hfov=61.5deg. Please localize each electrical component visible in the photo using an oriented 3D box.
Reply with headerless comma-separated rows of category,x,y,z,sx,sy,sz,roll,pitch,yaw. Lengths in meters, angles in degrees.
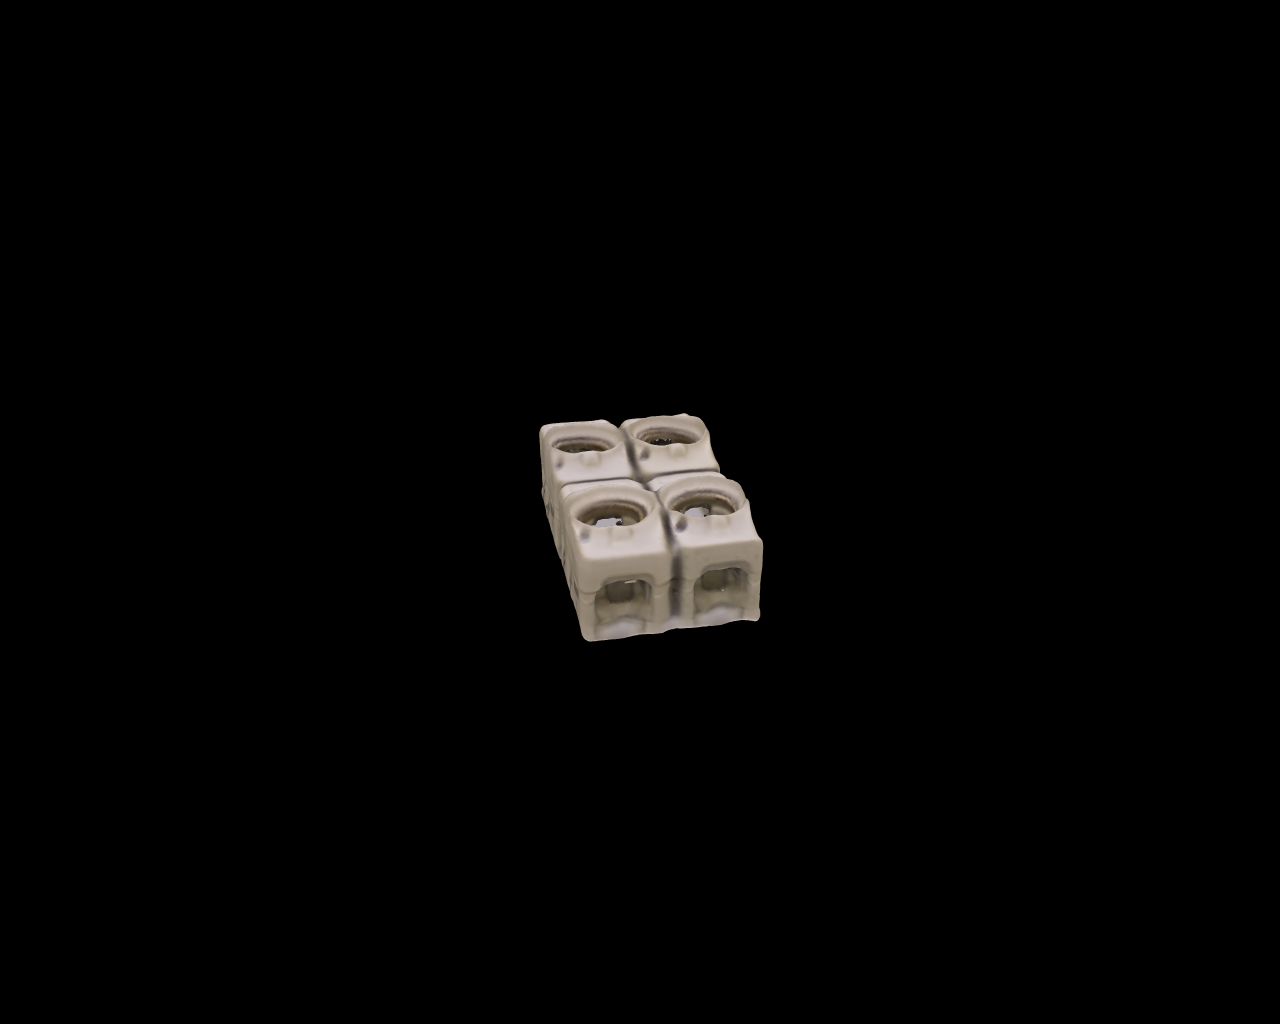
electrical component,0.001,-0.003,0.650,0.105,0.060,0.186,-5,29,-10
